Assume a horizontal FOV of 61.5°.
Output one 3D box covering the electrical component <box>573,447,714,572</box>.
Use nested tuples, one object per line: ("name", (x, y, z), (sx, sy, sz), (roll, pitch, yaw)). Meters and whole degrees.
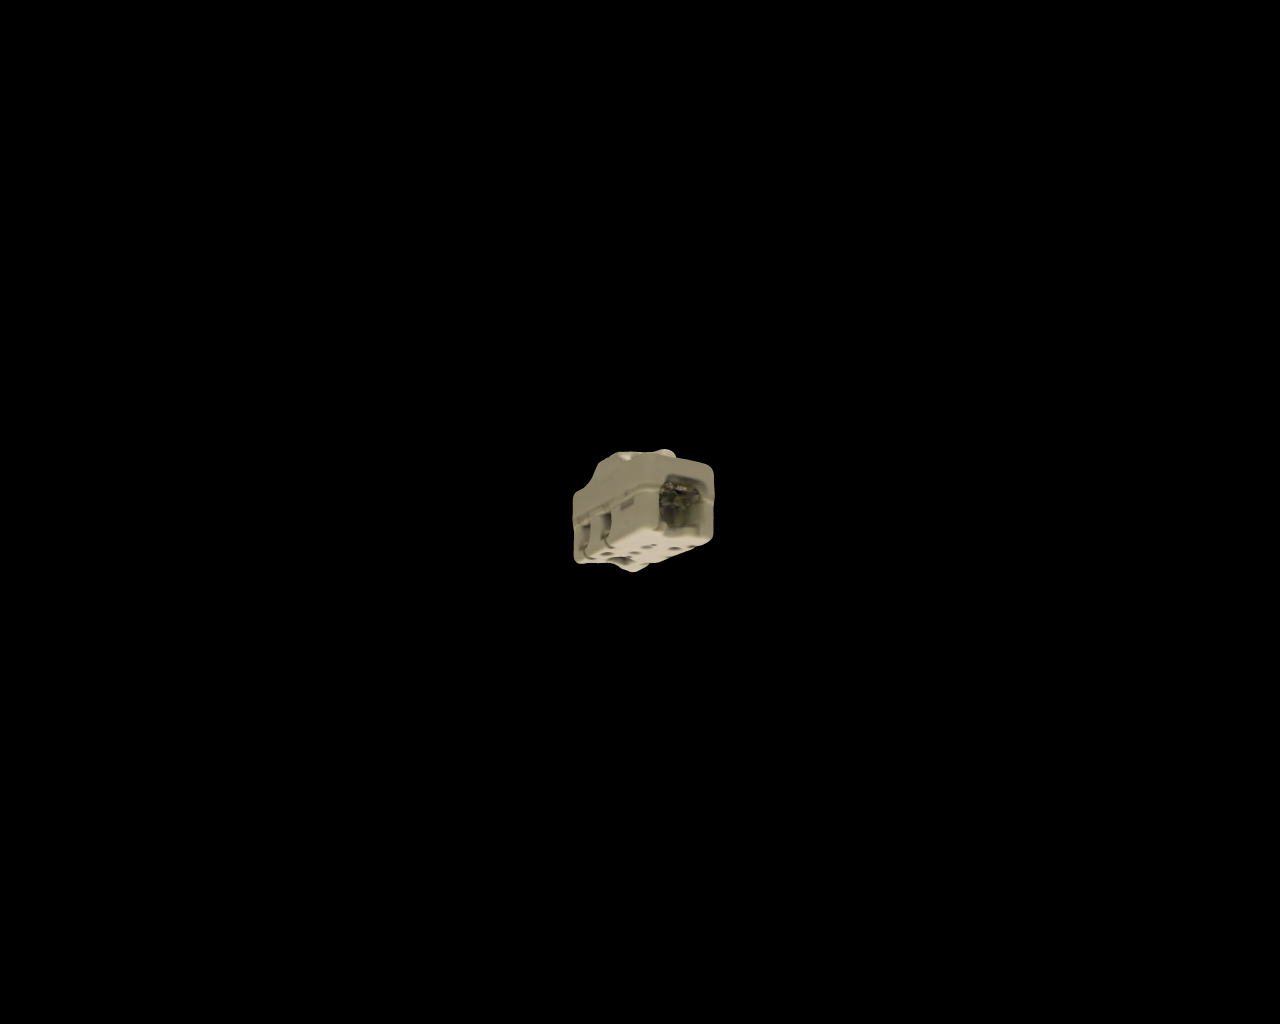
("electrical component", (0.001, -0.003, 0.650), (0.050, 0.056, 0.089), (11, -21, -30))
